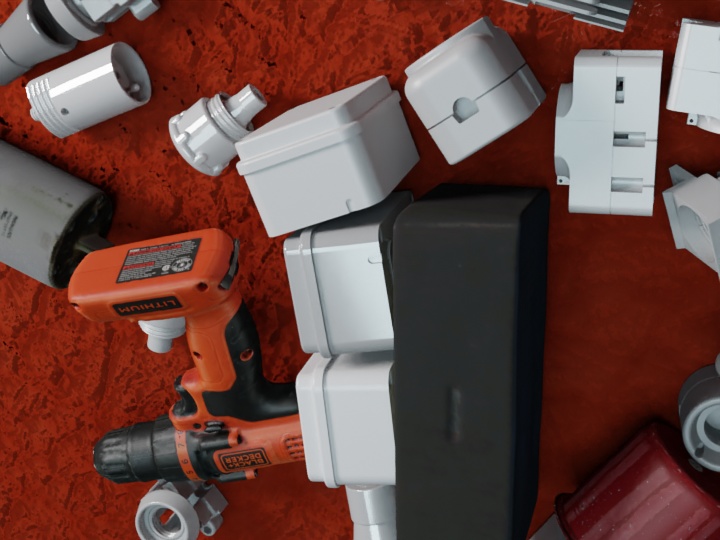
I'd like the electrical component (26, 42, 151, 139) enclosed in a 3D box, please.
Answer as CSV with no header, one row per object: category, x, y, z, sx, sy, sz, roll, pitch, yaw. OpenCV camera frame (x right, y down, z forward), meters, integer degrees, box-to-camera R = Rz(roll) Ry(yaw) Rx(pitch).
electrical component,-0.185,-0.117,0.717,0.081,0.043,0.043,-18,101,21

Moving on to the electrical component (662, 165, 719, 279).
electrical component,0.214,-0.033,0.607,0.064,0.081,0.042,-29,123,-4

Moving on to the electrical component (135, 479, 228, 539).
electrical component,-0.133,0.175,0.787,0.048,0.055,0.066,-34,95,23

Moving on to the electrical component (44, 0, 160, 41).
electrical component,-0.169,-0.180,0.692,0.055,0.048,0.066,-33,95,15

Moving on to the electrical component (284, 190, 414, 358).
electrical component,0.000,0.000,0.661,0.057,0.113,0.078,-6,105,15

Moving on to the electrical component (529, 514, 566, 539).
electrical component,0.122,0.224,0.697,0.056,0.108,0.108,36,114,0

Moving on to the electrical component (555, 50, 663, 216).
electrical component,0.144,-0.081,0.625,0.056,0.050,0.089,4,108,16

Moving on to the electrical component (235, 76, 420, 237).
electrical component,-0.017,-0.071,0.644,0.078,0.113,0.057,-16,104,21

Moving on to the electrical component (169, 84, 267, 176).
electrical component,-0.089,-0.094,0.696,0.062,0.048,0.048,-37,94,16

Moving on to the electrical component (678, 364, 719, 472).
electrical component,0.223,0.091,0.657,0.055,0.047,0.055,5,108,15

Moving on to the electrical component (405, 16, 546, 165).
electrical component,0.065,-0.105,0.617,0.054,0.095,0.059,-31,96,23

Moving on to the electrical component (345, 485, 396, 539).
electrical component,0.012,0.174,0.752,0.044,0.044,0.065,-7,100,19

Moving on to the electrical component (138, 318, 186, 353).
electrical component,-0.136,0.028,0.749,0.048,0.048,0.062,20,121,10

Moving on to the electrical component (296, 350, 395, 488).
electrical component,0.004,0.081,0.685,0.057,0.113,0.078,-3,106,14

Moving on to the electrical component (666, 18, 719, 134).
electrical component,0.219,-0.104,0.595,0.089,0.050,0.055,11,109,13

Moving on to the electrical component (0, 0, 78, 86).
electrical component,-0.228,-0.152,0.721,0.065,0.044,0.044,-25,98,27
